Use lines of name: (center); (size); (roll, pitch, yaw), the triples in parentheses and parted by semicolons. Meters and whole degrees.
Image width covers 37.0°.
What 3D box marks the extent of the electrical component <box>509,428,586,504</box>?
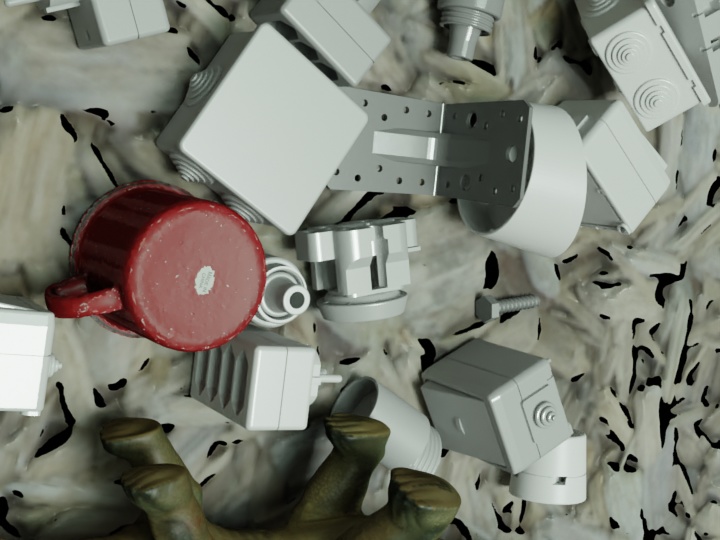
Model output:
electrical component: (0.137, 0.140, 0.778); (0.055, 0.055, 0.047); (2, 92, -32)

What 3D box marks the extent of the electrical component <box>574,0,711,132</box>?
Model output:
electrical component: (0.193, -0.155, 0.747); (0.048, 0.099, 0.099); (-30, 119, 20)

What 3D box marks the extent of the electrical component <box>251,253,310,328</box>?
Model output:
electrical component: (-0.052, 0.013, 0.639); (0.043, 0.062, 0.043); (-5, 100, -31)

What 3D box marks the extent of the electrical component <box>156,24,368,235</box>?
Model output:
electrical component: (-0.058, -0.081, 0.629); (0.100, 0.048, 0.099); (39, 77, -30)

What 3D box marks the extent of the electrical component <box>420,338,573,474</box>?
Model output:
electrical component: (0.092, 0.092, 0.718); (0.061, 0.096, 0.061); (-29, 111, -25)

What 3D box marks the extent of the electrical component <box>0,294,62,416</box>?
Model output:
electrical component: (-0.200, 0.037, 0.552); (0.096, 0.062, 0.061); (7, 93, -32)

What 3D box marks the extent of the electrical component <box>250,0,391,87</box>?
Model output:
electrical component: (-0.013, -0.160, 0.646); (0.066, 0.047, 0.076); (43, 77, -28)

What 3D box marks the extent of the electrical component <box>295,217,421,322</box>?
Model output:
electrical component: (0.000, 0.000, 0.672); (0.078, 0.058, 0.057); (-10, 99, -31)

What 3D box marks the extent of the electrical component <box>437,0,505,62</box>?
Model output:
electrical component: (0.071, -0.168, 0.699); (0.043, 0.043, 0.062); (10, 94, -32)

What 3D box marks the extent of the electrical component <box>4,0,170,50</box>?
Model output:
electrical component: (-0.152, -0.156, 0.562); (0.076, 0.047, 0.083); (-21, 108, -27)

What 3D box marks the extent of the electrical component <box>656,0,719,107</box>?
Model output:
electrical component: (0.260, -0.175, 0.808); (0.056, 0.050, 0.089); (-30, 112, -24)

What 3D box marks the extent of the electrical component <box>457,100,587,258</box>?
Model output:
electrical component: (0.109, -0.061, 0.708); (0.064, 0.099, 0.099); (10, 92, -26)

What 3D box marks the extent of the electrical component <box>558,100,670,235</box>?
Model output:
electrical component: (0.165, -0.080, 0.758); (0.061, 0.062, 0.096); (-49, 118, -17)

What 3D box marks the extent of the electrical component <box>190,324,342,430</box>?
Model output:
electrical component: (-0.048, 0.062, 0.636); (0.076, 0.083, 0.047); (5, 95, -32)

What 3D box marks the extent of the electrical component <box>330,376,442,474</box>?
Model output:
electrical component: (0.024, 0.109, 0.710); (0.081, 0.043, 0.043); (38, 77, -30)
